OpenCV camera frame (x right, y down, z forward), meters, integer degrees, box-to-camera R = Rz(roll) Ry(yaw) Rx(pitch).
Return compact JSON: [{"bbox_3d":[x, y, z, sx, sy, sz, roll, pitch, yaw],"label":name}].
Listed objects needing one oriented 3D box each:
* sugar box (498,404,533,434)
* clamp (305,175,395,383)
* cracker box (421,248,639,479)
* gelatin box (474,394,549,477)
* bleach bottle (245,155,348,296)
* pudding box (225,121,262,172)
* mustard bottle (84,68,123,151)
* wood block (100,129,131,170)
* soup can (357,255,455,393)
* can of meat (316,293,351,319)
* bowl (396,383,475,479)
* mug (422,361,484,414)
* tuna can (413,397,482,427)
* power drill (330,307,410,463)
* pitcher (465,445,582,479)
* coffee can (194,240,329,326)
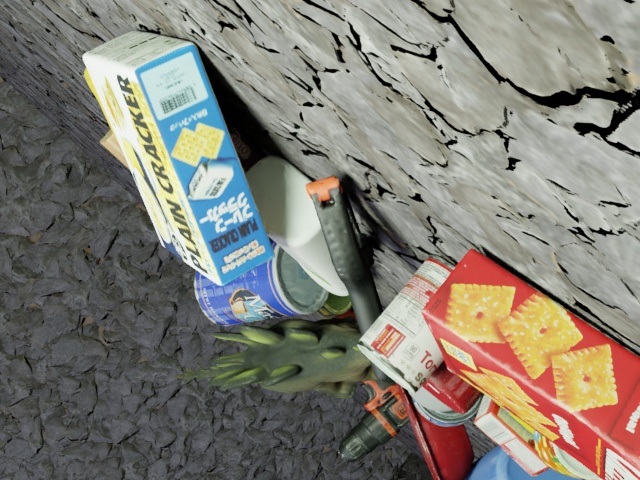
[{"bbox_3d":[0.236,0.183,1.037,0.176,0.048,0.093,43,172,-10],"label":"sugar box"},{"bbox_3d":[0.031,0.024,0.960,0.210,0.036,0.164,64,-169,-56],"label":"clamp"},{"bbox_3d":[0.187,0.114,0.800,0.214,0.072,0.164,36,171,24],"label":"cracker box"},{"bbox_3d":[0.207,0.188,1.104,0.089,0.073,0.030,42,130,-8],"label":"gelatin box"},{"bbox_3d":[-0.007,0.001,1.130,0.103,0.068,0.250,40,175,22],"label":"bleach bottle"},{"bbox_3d":[-0.091,-0.085,1.128,0.090,0.039,0.113,35,168,50],"label":"pudding box"},{"bbox_3d":[-0.178,-0.100,1.117,0.096,0.058,0.191,-61,-53,-82],"label":"mustard bottle"},{"bbox_3d":[-0.145,-0.076,1.234,0.206,0.091,0.090,42,172,-15],"label":"wood block"},{"bbox_3d":[0.089,0.072,0.919,0.068,0.102,0.068,40,172,7],"label":"soup can"},{"bbox_3d":[-0.001,0.056,1.409,0.102,0.057,0.084,40,170,-4],"label":"can of meat"},{"bbox_3d":[0.147,0.236,1.311,0.162,0.055,0.162,160,89,-89],"label":"bowl"},{"bbox_3d":[0.128,0.110,1.008,0.093,0.081,0.117,39,172,7],"label":"mug"},{"bbox_3d":[0.149,0.172,1.233,0.086,0.086,0.034,39,170,11],"label":"tuna can"},{"bbox_3d":[0.057,0.198,1.518,0.187,0.184,0.057,50,174,-3],"label":"power drill"},{"bbox_3d":[0.249,0.308,1.300,0.145,0.149,0.243,36,157,10],"label":"pitcher"},{"bbox_3d":[-0.072,0.049,1.324,0.141,0.102,0.102,-12,135,39],"label":"coffee can"}]
